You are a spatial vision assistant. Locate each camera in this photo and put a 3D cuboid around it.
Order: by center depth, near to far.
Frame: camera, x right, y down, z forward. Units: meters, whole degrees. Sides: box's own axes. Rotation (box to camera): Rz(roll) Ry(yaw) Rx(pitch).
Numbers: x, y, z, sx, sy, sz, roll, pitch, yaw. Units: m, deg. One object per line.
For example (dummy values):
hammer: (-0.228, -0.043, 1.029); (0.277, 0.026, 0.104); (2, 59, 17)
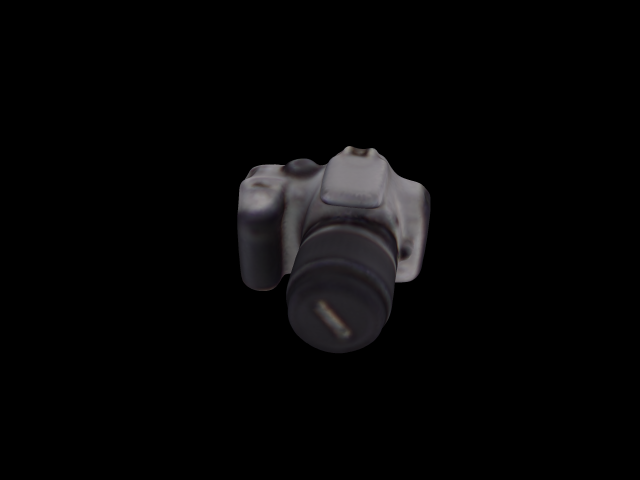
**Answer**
camera: (0.004, 0.001, 0.400); (0.143, 0.101, 0.137); (6, 36, 8)
